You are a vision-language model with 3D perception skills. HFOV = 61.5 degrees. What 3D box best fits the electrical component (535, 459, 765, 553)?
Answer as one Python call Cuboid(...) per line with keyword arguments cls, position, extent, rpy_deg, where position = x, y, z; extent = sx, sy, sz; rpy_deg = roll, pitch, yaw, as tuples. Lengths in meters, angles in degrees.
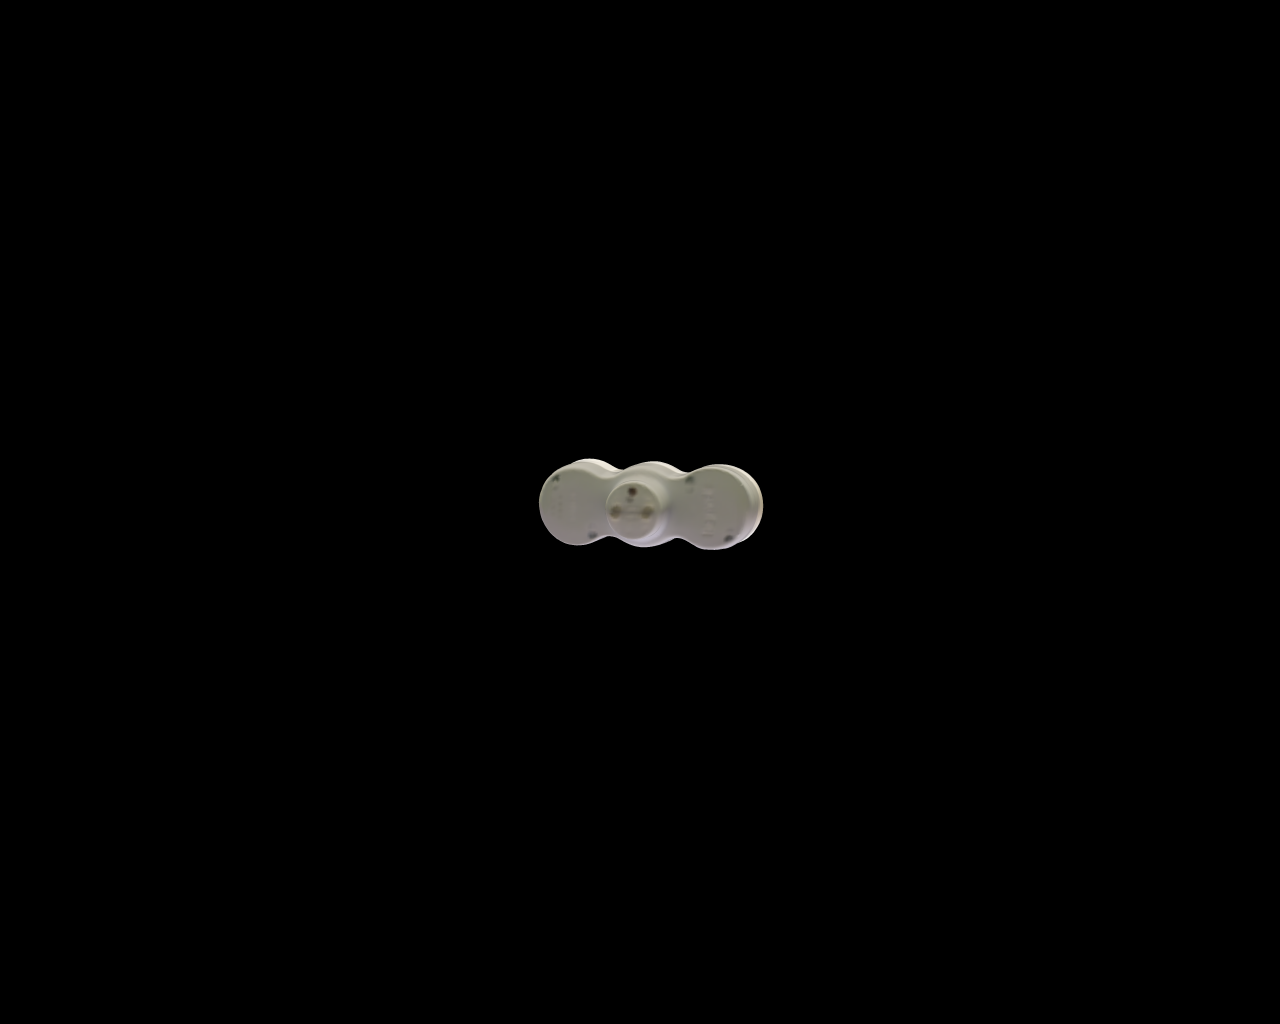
Cuboid(cls="electrical component", position=(0.001, -0.003, 0.650), extent=(0.138, 0.052, 0.074), rpy_deg=(2, 8, 18))
